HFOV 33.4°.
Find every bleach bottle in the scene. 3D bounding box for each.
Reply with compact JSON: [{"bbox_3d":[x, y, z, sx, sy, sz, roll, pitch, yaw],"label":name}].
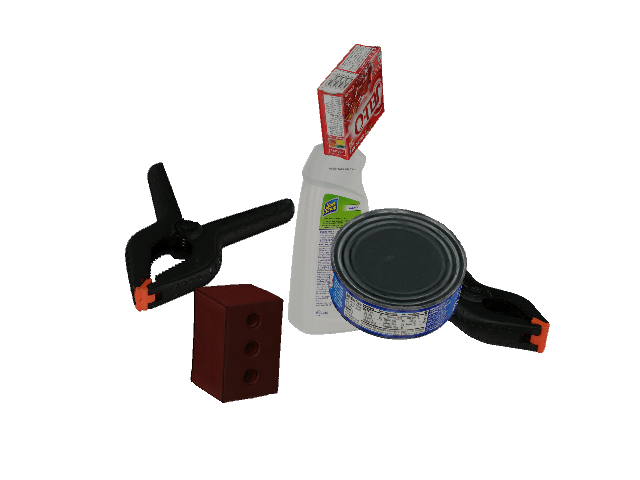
[{"bbox_3d":[0.020,-0.016,1.275,0.102,0.251,0.068,-4,20,-29],"label":"bleach bottle"}]

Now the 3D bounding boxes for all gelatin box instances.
[{"bbox_3d":[0.031,-0.131,0.999,0.030,0.073,0.089,14,44,23],"label":"gelatin box"}]

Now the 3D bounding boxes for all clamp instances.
[{"bbox_3d":[-0.141,-0.007,1.067,0.165,0.036,0.209,20,40,17],"label":"clamp"},{"bbox_3d":[0.147,0.057,1.025,0.172,0.039,0.120,22,36,27],"label":"clamp"}]

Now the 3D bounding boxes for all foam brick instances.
[{"bbox_3d":[-0.065,0.077,0.823,0.052,0.078,0.051,-5,14,-34],"label":"foam brick"}]

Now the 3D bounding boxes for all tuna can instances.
[{"bbox_3d":[0.048,0.021,0.676,0.086,0.086,0.034,0,-44,-4],"label":"tuna can"}]
